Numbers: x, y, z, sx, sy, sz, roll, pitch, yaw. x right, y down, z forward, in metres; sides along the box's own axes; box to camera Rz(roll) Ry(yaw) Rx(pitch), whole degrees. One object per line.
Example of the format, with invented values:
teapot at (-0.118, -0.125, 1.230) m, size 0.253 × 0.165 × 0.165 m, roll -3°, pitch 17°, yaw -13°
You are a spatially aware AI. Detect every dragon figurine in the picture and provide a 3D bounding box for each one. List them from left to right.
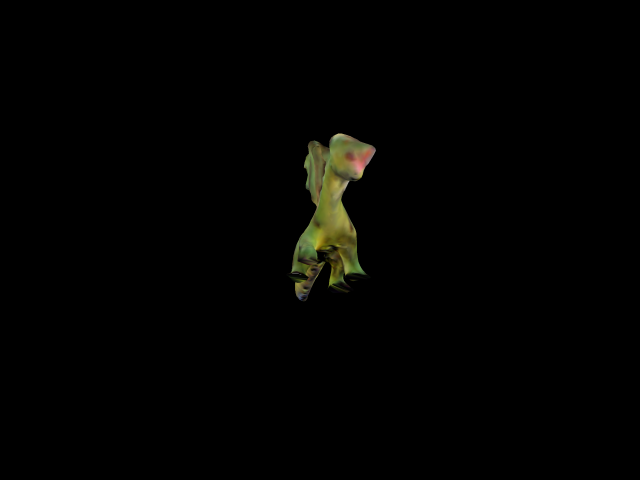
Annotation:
dragon figurine at (0.003, -0.043, 0.850) m, size 0.122 × 0.246 × 0.405 m, roll 5°, pitch -17°, yaw -15°
